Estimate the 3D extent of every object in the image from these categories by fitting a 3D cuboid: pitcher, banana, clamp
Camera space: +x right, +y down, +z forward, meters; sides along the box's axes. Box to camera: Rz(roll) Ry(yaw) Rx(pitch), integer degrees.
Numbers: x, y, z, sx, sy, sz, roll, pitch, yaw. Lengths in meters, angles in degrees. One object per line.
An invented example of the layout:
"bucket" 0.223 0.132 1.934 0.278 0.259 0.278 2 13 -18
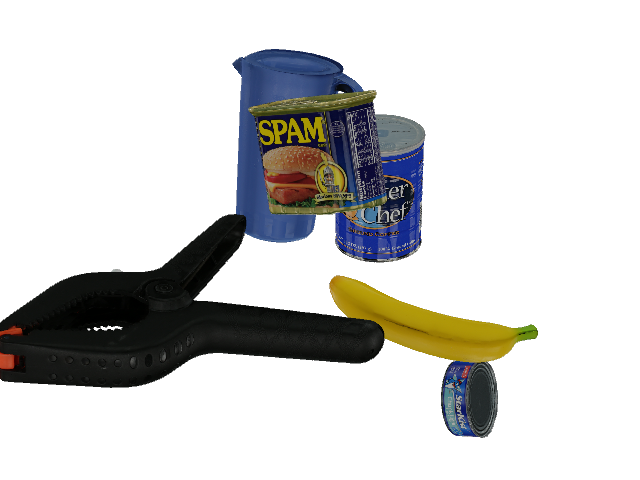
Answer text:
"pitcher" -0.039 -0.123 1.411 0.144 0.243 0.149 -3 24 -24
"banana" 0.083 0.071 0.923 0.198 0.037 0.069 15 14 26
"clamp" -0.090 0.037 0.616 0.209 0.036 0.165 -9 30 -27

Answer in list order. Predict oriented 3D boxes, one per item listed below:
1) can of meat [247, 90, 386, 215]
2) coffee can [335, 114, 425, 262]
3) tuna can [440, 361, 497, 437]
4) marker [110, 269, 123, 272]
"can of meat" -0.001 -0.065 0.807 0.102 0.084 0.057 2 16 44
"coffee can" 0.067 -0.061 1.223 0.103 0.140 0.103 -1 30 0
"tuna can" 0.165 0.175 1.183 0.034 0.086 0.086 -3 -2 31
"marker" -0.192 0.065 0.834 0.020 0.020 0.121 0 35 38
